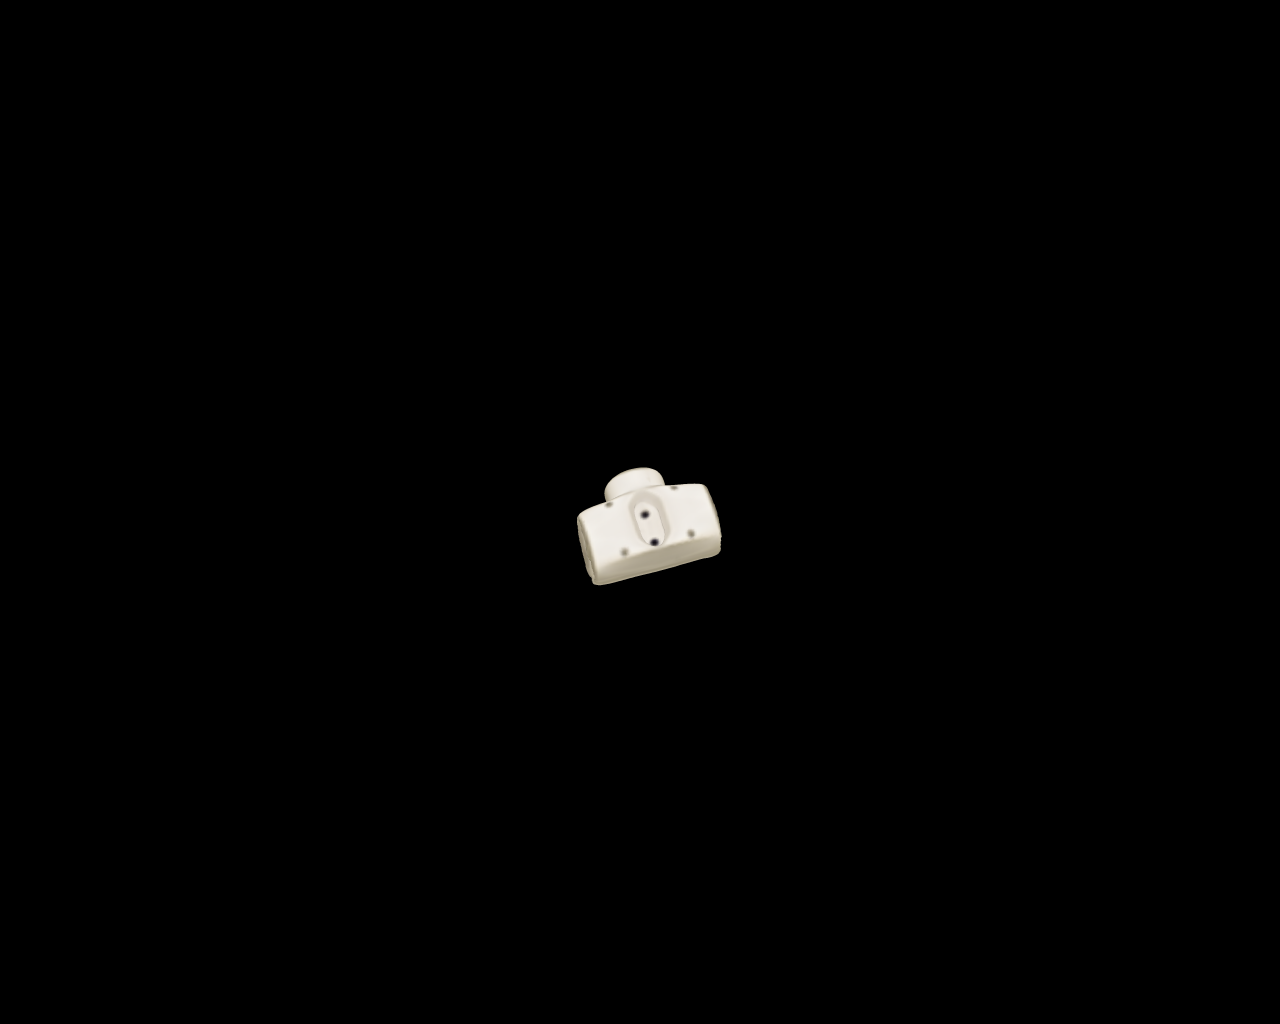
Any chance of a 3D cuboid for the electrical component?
[{"bbox_3d":[0.001,-0.003,0.650,0.077,0.079,0.043,-14,-26,-7],"label":"electrical component"}]
